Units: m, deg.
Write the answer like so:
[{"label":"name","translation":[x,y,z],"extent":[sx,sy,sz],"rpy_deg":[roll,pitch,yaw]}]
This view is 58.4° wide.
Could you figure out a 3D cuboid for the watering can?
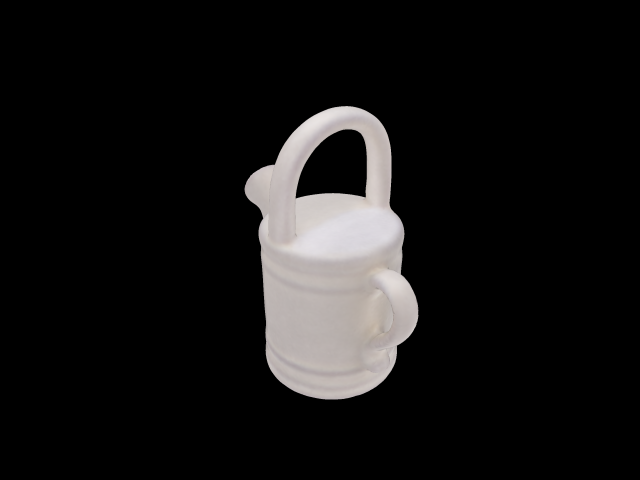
[{"label":"watering can","translation":[0.002,0.002,0.399],"extent":[0.172,0.194,0.101],"rpy_deg":[18,34,29]}]
